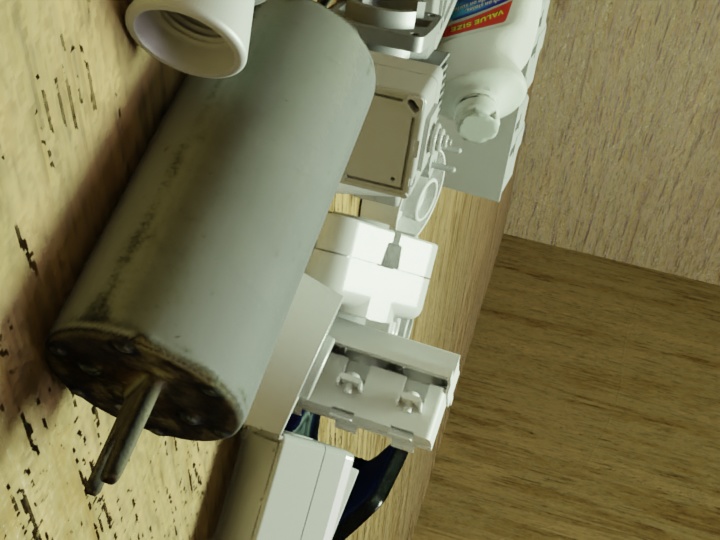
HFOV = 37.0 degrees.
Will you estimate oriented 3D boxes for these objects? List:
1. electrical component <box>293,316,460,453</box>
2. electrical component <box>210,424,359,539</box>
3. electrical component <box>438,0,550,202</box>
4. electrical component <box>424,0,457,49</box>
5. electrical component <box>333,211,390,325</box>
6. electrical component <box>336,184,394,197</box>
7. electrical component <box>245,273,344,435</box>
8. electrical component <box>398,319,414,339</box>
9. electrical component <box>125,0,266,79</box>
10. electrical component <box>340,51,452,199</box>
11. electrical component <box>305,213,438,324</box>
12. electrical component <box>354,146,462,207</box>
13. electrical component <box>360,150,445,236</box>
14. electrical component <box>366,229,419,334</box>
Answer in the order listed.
[{"bbox_3d":[-0.001,0.073,0.714,0.078,0.121,0.063,77,31,-70],"label":"electrical component"},{"bbox_3d":[-0.047,0.150,0.670,0.062,0.061,0.096,0,-107,62],"label":"electrical component"},{"bbox_3d":[0.100,-0.168,0.974,0.060,0.105,0.186,-54,157,-54],"label":"electrical component"},{"bbox_3d":[0.038,-0.211,0.719,0.108,0.056,0.108,94,14,-47],"label":"electrical component"},{"bbox_3d":[-0.012,-0.002,0.775,0.079,0.044,0.077,9,95,-80],"label":"electrical component"},{"bbox_3d":[0.009,-0.100,0.768,0.099,0.064,0.099,-171,-90,-87],"label":"electrical component"},{"bbox_3d":[-0.051,0.045,0.632,0.099,0.064,0.099,25,90,-90],"label":"electrical component"},{"bbox_3d":[0.013,0.046,0.937,0.108,0.060,0.108,14,90,-80],"label":"electrical component"},{"bbox_3d":[-0.054,-0.104,0.385,0.045,0.045,0.055,81,25,-67],"label":"electrical component"},{"bbox_3d":[0.006,-0.085,0.598,0.061,0.096,0.061,-62,163,-57],"label":"electrical component"},{"bbox_3d":[0.000,0.000,0.710,0.095,0.054,0.059,15,89,-42],"label":"electrical component"},{"bbox_3d":[0.041,-0.095,0.849,0.047,0.076,0.083,86,21,-62],"label":"electrical component"},{"bbox_3d":[0.031,-0.072,0.934,0.099,0.064,0.099,-51,155,-35],"label":"electrical component"},{"bbox_3d":[0.005,0.013,0.846,0.054,0.059,0.095,-34,137,-76],"label":"electrical component"}]
